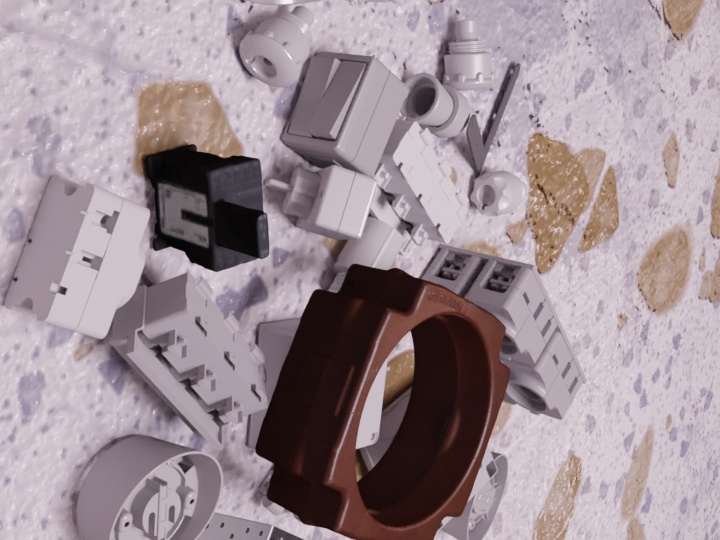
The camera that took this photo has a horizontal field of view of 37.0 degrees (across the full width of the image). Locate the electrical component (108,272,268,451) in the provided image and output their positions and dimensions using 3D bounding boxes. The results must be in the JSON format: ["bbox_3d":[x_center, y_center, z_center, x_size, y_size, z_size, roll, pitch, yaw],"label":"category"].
[{"bbox_3d":[-0.117,0.060,0.763,0.078,0.063,0.121,-98,162,-45],"label":"electrical component"}]

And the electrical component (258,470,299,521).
[{"bbox_3d":[-0.047,0.184,0.910,0.055,0.048,0.066,48,64,-37],"label":"electrical component"}]

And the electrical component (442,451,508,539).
[{"bbox_3d":[0.116,0.230,1.104,0.099,0.064,0.099,-19,115,-46],"label":"electrical component"}]

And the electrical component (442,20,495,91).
[{"bbox_3d":[0.097,-0.193,0.968,0.048,0.048,0.062,-14,105,-47],"label":"electrical component"}]

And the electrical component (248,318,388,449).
[{"bbox_3d":[-0.033,0.096,0.890,0.109,0.056,0.108,-5,105,-49],"label":"electrical component"}]

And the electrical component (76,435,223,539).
[{"bbox_3d":[-0.149,0.167,0.766,0.099,0.064,0.099,-19,116,-46],"label":"electrical component"}]

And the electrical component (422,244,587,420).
[{"bbox_3d":[0.138,0.066,1.047,0.060,0.105,0.186,-55,137,-23],"label":"electrical component"}]

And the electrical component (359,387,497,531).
[{"bbox_3d":[0.064,0.172,1.008,0.109,0.056,0.108,-35,109,-39],"label":"electrical component"}]

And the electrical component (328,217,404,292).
[{"bbox_3d":[0.000,0.000,0.910,0.081,0.043,0.043,-60,139,-18],"label":"electrical component"}]

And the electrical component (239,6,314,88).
[{"bbox_3d":[-0.056,-0.169,0.792,0.062,0.048,0.048,-58,139,-30],"label":"electrical component"}]

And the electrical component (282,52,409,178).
[{"bbox_3d":[-0.011,-0.130,0.842,0.061,0.062,0.096,33,76,-50],"label":"electrical component"}]

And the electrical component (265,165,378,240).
[{"bbox_3d":[-0.037,-0.057,0.833,0.076,0.083,0.047,18,87,-13],"label":"electrical component"}]

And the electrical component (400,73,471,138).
[{"bbox_3d":[0.066,-0.143,0.944,0.055,0.045,0.045,17,88,-52],"label":"electrical component"}]

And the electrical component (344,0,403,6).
[{"bbox_3d":[0.007,-0.250,0.827,0.061,0.062,0.096,36,73,-49],"label":"electrical component"}]

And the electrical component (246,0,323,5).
[{"bbox_3d":[-0.038,-0.221,0.757,0.099,0.099,0.064,-20,110,-46],"label":"electrical component"}]

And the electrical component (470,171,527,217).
[{"bbox_3d":[0.141,-0.076,1.056,0.062,0.043,0.043,-14,112,-49],"label":"electrical component"}]

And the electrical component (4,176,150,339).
[{"bbox_3d":[-0.177,-0.007,0.689,0.056,0.050,0.089,26,81,-50],"label":"electrical component"}]

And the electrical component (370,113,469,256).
[{"bbox_3d":[0.040,-0.076,0.919,0.078,0.063,0.121,-58,138,-21],"label":"electrical component"}]
